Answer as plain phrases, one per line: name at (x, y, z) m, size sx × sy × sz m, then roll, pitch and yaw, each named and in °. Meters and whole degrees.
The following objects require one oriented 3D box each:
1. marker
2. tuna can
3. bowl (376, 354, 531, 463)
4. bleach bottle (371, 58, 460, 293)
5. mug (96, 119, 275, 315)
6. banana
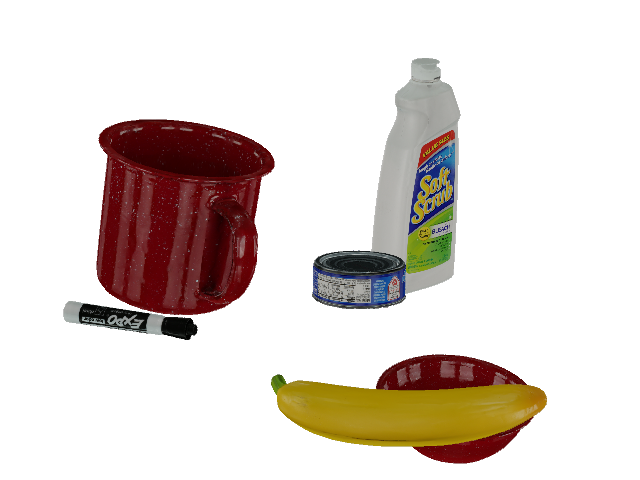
marker at (-0.163, 0.069, 0.918) m, size 0.121 × 0.020 × 0.020 m, roll 7°, pitch 2°, yaw 16°
tuna can at (0.035, 0.035, 0.971) m, size 0.086 × 0.034 × 0.086 m, roll 0°, pitch 13°, yaw 0°
bowl at (0.136, 0.178, 1.087) m, size 0.162 × 0.055 × 0.162 m, roll 2°, pitch 24°, yaw -1°
bleach bottle at (0.104, -0.072, 1.169) m, size 0.102 × 0.251 × 0.068 m, roll -15°, pitch 27°, yaw -31°
mug at (-0.069, -0.008, 0.568) m, size 0.093 × 0.081 × 0.117 m, roll -8°, pitch 29°, yaw -39°
banana at (0.052, 0.112, 0.726) m, size 0.198 × 0.037 × 0.069 m, roll 3°, pitch 30°, yaw 14°
